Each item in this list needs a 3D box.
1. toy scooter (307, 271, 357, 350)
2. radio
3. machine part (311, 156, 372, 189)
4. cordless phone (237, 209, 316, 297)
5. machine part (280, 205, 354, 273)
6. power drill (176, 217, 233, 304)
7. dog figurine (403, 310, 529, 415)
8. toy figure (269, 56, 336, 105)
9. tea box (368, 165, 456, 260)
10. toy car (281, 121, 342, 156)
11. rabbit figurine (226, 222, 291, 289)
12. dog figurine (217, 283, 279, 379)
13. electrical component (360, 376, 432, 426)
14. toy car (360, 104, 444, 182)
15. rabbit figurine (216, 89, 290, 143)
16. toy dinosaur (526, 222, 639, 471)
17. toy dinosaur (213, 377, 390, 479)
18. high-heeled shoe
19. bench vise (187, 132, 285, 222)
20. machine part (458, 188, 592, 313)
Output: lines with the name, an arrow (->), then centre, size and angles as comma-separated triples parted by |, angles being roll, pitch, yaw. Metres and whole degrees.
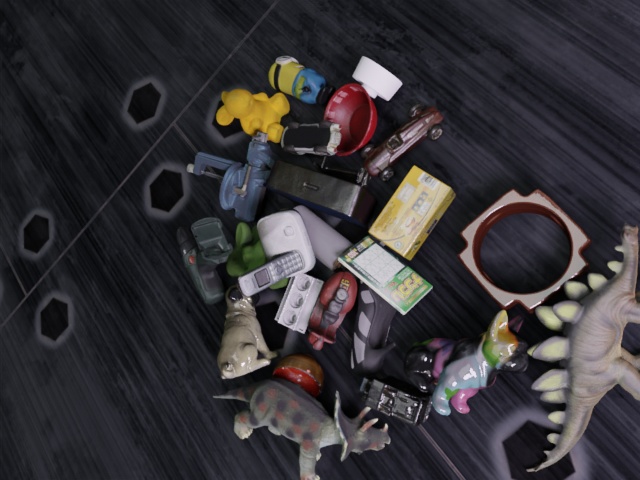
toy scooter -> 0.019, 0.157, 1.120 | 0.075, 0.135, 0.183 | 26, 108, -1
radio -> 0.006, -0.103, 1.193 | 0.230, 0.131, 0.073 | 22, 90, 27
machine part -> 0.047, -0.150, 1.213 | 0.139, 0.084, 0.039 | 19, 66, 29
cordless phone -> -0.109, 0.026, 1.134 | 0.089, 0.184, 0.146 | 6, 119, 53
machine part -> -0.002, -0.004, 1.207 | 0.243, 0.079, 0.079 | 40, 98, 25
power drill -> -0.285, 0.028, 1.287 | 0.232, 0.086, 0.207 | 63, 144, 17
dog figurine -> 0.276, 0.205, 0.994 | 0.219, 0.108, 0.192 | -56, 43, 14
toy figure -> -0.050, -0.381, 1.304 | 0.180, 0.082, 0.089 | 39, 95, 24
tea box -> 0.191, -0.055, 1.112 | 0.098, 0.068, 0.169 | 38, 97, 24
toy car -> -0.021, -0.235, 1.245 | 0.202, 0.056, 0.073 | 12, 91, 48
rabbit figurine -> -0.161, 0.037, 1.257 | 0.170, 0.121, 0.159 | -6, 84, 39
dog figurine -> -0.187, 0.196, 1.195 | 0.121, 0.172, 0.190 | -19, 90, 10
electrical component -> 0.148, 0.309, 1.056 | 0.134, 0.114, 0.058 | 18, 86, 25
toy car -> 0.178, -0.216, 1.180 | 0.202, 0.053, 0.089 | -39, 63, 15
rabbit figurine -> -0.173, -0.319, 1.298 | 0.163, 0.173, 0.121 | 16, 91, 23
toy dinosaur -> 0.462, 0.201, 0.915 | 0.199, 0.105, 0.470 | 9, 99, 15
toy dinosaur -> -0.061, 0.356, 1.113 | 0.405, 0.131, 0.192 | 22, 107, 21
high-heeled shoe -> 0.099, 0.160, 1.148 | 0.145, 0.086, 0.249 | -42, 46, 43
bench vise -> -0.211, -0.167, 1.298 | 0.241, 0.129, 0.223 | 18, 116, 15
machine part -> 0.383, 0.021, 1.017 | 0.201, 0.087, 0.202 | -42, 64, 12
